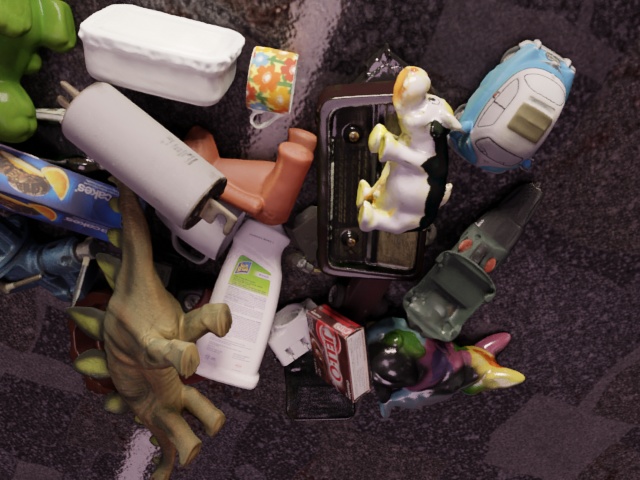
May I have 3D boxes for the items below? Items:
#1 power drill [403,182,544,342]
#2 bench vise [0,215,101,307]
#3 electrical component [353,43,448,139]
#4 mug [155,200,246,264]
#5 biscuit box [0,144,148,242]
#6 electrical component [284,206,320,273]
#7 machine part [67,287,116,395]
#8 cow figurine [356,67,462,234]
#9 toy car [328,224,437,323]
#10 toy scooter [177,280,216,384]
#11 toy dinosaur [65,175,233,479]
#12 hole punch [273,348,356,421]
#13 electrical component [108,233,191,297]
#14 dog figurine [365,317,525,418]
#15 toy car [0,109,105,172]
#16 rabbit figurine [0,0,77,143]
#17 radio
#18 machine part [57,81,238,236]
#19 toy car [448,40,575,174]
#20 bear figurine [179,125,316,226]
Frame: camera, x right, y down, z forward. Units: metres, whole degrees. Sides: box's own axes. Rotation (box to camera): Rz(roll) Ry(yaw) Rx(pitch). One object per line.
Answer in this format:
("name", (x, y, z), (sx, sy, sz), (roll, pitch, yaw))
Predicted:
("power drill", (0.187, 0.028, 0.672), (0.086, 0.207, 0.232), (39, 116, 6))
("bench vise", (-0.428, 0.003, 0.730), (0.224, 0.129, 0.240), (-3, 139, 27))
("electrical component", (0.090, -0.153, 0.659), (0.134, 0.058, 0.115), (37, 116, -15))
("mug", (-0.171, -0.026, 0.738), (0.107, 0.081, 0.109), (34, 122, -1))
("biscuit box", (-0.332, -0.054, 0.695), (0.202, 0.059, 0.063), (21, 151, -28))
("electrical component", (-0.003, -0.002, 0.733), (0.102, 0.045, 0.078), (-32, 123, -20))
("machine part", (-0.304, 0.153, 0.813), (0.180, 0.056, 0.179), (5, 102, 25))
("cow figurine", (0.099, -0.084, 0.542), (0.098, 0.068, 0.167), (10, 121, -8))
("toy car", (0.083, 0.035, 0.762), (0.089, 0.053, 0.202), (14, 120, -25))
("toy scooter", (-0.164, 0.154, 0.832), (0.135, 0.075, 0.183), (15, 113, -5))
("toy dinosaur", (-0.219, 0.117, 0.673), (0.199, 0.105, 0.470), (10, 106, 20))
("hole punch", (0.003, 0.220, 0.858), (0.142, 0.092, 0.115), (-2, 85, 8))
("electrical component", (-0.255, 0.028, 0.785), (0.119, 0.048, 0.074), (22, 117, -9))
("dog figurine", (0.185, 0.178, 0.797), (0.219, 0.108, 0.191), (-11, 136, 5))
("toy car", (-0.362, -0.137, 0.700), (0.202, 0.056, 0.073), (8, 112, -2))
("rabbit figurine", (-0.378, -0.198, 0.611), (0.159, 0.121, 0.170), (5, 100, 3))
("radio", (0.060, -0.066, 0.632), (0.131, 0.073, 0.229), (1, 117, 2))
("machine part", (-0.189, -0.090, 0.585), (0.243, 0.079, 0.079), (38, 115, 2))
("toy car", (0.232, -0.143, 0.630), (0.109, 0.103, 0.161), (29, 118, -12))
("bear figurine", (-0.115, -0.098, 0.672), (0.196, 0.120, 0.131), (24, 114, -3))
